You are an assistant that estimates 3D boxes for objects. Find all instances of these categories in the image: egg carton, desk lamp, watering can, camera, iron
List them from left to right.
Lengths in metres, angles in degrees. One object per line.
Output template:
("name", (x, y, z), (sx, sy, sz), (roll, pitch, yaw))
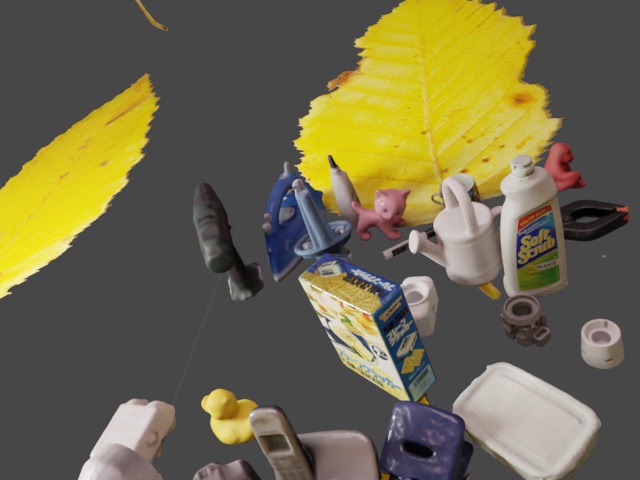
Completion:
("desk lamp", (-0.264, 0.399, 0.729), (0.117, 0.214, 0.203), (0, 43, 30))
("egg carton", (-0.308, 0.337, 0.955), (0.107, 0.070, 0.150), (-4, 41, 26))
("camera", (-0.139, 0.384, 0.770), (0.143, 0.101, 0.136), (-31, 36, -8))
("iron", (-0.078, -0.048, 1.240), (0.118, 0.142, 0.258), (-7, 40, 23))
("watering can", (0.239, -0.017, 0.972), (0.173, 0.194, 0.100), (-37, 38, -15))

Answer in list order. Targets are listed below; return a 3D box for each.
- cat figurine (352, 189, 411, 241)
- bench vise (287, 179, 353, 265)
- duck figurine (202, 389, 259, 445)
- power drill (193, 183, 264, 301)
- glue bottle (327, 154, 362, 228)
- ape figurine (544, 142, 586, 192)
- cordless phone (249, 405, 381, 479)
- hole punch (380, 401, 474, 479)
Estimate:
("cat figurine", (0.125, -0.062, 1.160), (0.127, 0.118, 0.067), (-2, 42, 29))
("bench vise", (0.019, -0.003, 1.061), (0.121, 0.220, 0.206), (-36, 37, -15))
("duck figurine", (-0.144, 0.276, 0.921), (0.104, 0.086, 0.077), (1, 44, 31))
("power drill", (-0.194, 0.014, 1.173), (0.075, 0.209, 0.229), (-25, 36, 1))
("glue bottle", (0.049, -0.110, 1.217), (0.037, 0.173, 0.078), (-12, 38, 17))
("ape figurine", (0.460, -0.143, 1.088), (0.076, 0.092, 0.078), (-5, 41, 25))
("cordless phone", (-0.006, 0.280, 0.752), (0.147, 0.185, 0.094), (-14, 38, 15))
("hole punch", (0.138, 0.278, 0.751), (0.108, 0.091, 0.101), (6, 46, 35))
